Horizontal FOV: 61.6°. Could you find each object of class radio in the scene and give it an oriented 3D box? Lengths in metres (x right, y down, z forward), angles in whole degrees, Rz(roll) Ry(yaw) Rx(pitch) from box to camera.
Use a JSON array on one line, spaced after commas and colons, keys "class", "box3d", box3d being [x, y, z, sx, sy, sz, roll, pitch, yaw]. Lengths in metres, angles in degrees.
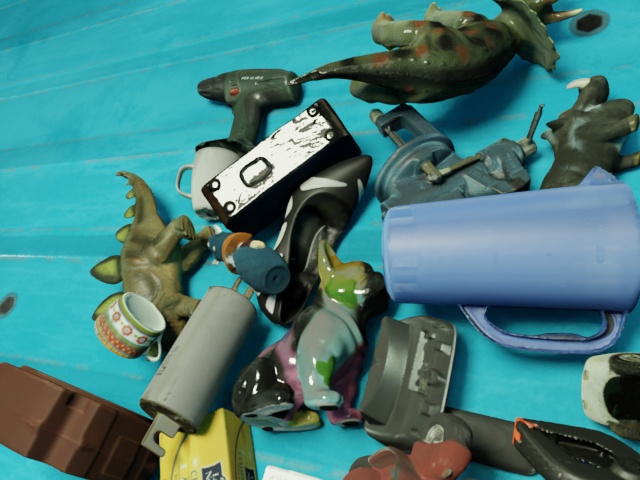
[{"class": "radio", "box3d": [-0.054, -0.099, 0.788, 0.229, 0.131, 0.073, -37, 77, 4]}]

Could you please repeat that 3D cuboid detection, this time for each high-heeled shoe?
[{"class": "high-heeled shoe", "box3d": [-0.001, -0.002, 0.724, 0.248, 0.086, 0.145, -50, 29, 15]}]

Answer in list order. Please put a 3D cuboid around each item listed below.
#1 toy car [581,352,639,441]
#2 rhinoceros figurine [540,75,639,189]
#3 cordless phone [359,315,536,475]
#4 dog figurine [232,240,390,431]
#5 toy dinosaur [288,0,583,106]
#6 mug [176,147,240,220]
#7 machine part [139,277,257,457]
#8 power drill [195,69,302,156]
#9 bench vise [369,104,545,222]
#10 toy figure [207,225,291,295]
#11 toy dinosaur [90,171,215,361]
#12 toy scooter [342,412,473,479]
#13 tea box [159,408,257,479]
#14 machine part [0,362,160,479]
[{"class": "toy car", "box3d": [0.341, 0.142, 0.471, 0.202, 0.056, 0.073, 0, 89, 27]}, {"class": "rhinoceros figurine", "box3d": [0.322, -0.112, 0.646, 0.112, 0.073, 0.190, 8, 66, 43]}, {"class": "cordless phone", "box3d": [0.144, 0.161, 0.573, 0.184, 0.088, 0.146, 9, 64, 20]}, {"class": "dog figurine", "box3d": [-0.007, 0.113, 0.658, 0.192, 0.108, 0.219, -13, 51, 25]}, {"class": "toy dinosaur", "box3d": [0.173, -0.242, 0.706, 0.405, 0.131, 0.192, -32, 34, -24]}, {"class": "mug", "box3d": [-0.186, -0.089, 0.889, 0.110, 0.080, 0.107, 3, 65, 1]}, {"class": "machine part", "box3d": [-0.146, 0.143, 0.665, 0.079, 0.079, 0.243, 3, 47, 30]}, {"class": "power drill", "box3d": [-0.152, -0.223, 0.970, 0.232, 0.085, 0.207, -1, 52, 25]}, {"class": "bench vise", "box3d": [0.152, -0.111, 0.704, 0.224, 0.128, 0.241, -35, 55, 2]}, {"class": "toy figure", "box3d": [-0.097, 0.025, 0.706, 0.155, 0.057, 0.064, 28, 91, 48]}, {"class": "toy dinosaur", "box3d": [-0.260, 0.039, 0.837, 0.199, 0.105, 0.472, -25, 53, 12]}, {"class": "toy scooter", "box3d": [0.070, 0.248, 0.487, 0.183, 0.075, 0.135, -52, 9, 36]}, {"class": "tea box", "box3d": [-0.127, 0.298, 0.626, 0.098, 0.068, 0.170, -26, 51, 12]}, {"class": "machine part", "box3d": [-0.310, 0.233, 0.679, 0.202, 0.200, 0.087, 6, 62, 31]}]
